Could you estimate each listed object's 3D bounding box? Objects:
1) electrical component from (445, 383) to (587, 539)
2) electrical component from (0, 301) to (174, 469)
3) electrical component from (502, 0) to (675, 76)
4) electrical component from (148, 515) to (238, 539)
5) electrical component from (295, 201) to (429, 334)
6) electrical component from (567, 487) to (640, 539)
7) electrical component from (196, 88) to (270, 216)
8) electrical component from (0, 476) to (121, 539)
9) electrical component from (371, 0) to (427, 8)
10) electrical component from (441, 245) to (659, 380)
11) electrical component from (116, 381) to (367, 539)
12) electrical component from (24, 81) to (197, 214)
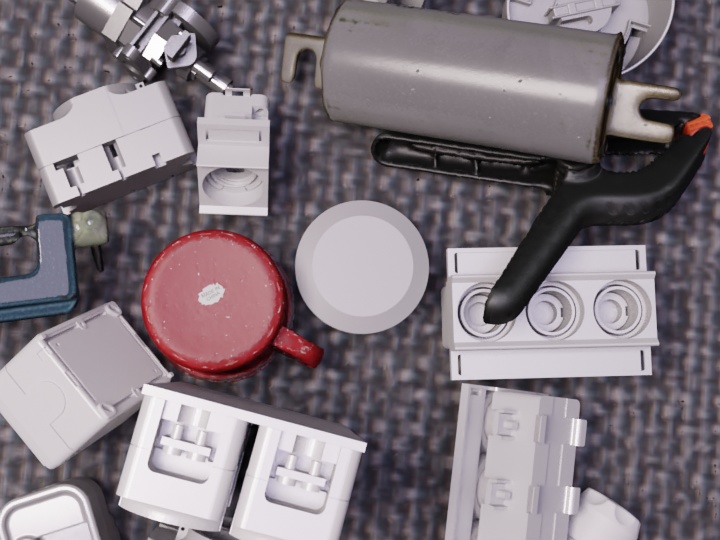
[{"bbox_3d":[0.092,0.133,0.644,0.079,0.063,0.121,12,82,-43],"label":"electrical component"},{"bbox_3d":[-0.162,0.066,0.631,0.061,0.096,0.061,-40,88,21],"label":"electrical component"},{"bbox_3d":[0.140,-0.163,0.682,0.099,0.064,0.099,0,85,-4],"label":"electrical component"},{"bbox_3d":[-0.033,0.194,0.614,0.186,0.105,0.060,18,83,-2],"label":"electrical component"},{"bbox_3d":[0.000,0.000,0.663,0.080,0.051,0.080,0,84,-4],"label":"electrical component"},{"bbox_3d":[0.140,0.169,0.660,0.043,0.043,0.062,35,85,0],"label":"electrical component"},{"bbox_3d":[-0.076,-0.072,0.654,0.042,0.081,0.063,1,55,-5],"label":"electrical component"},{"bbox_3d":[-0.170,0.173,0.630,0.054,0.059,0.095,-17,86,-5],"label":"electrical component"},{"bbox_3d":[0.020,-0.204,0.649,0.079,0.121,0.063,38,81,0],"label":"electrical component"},{"bbox_3d":[0.113,0.027,0.662,0.121,0.063,0.078,-1,84,-4],"label":"electrical component"},{"bbox_3d":[-0.062,0.103,0.580,0.105,0.186,0.060,15,84,-3],"label":"electrical component"},{"bbox_3d":[-0.152,-0.077,0.660,0.089,0.050,0.055,-22,87,-6],"label":"electrical component"}]
